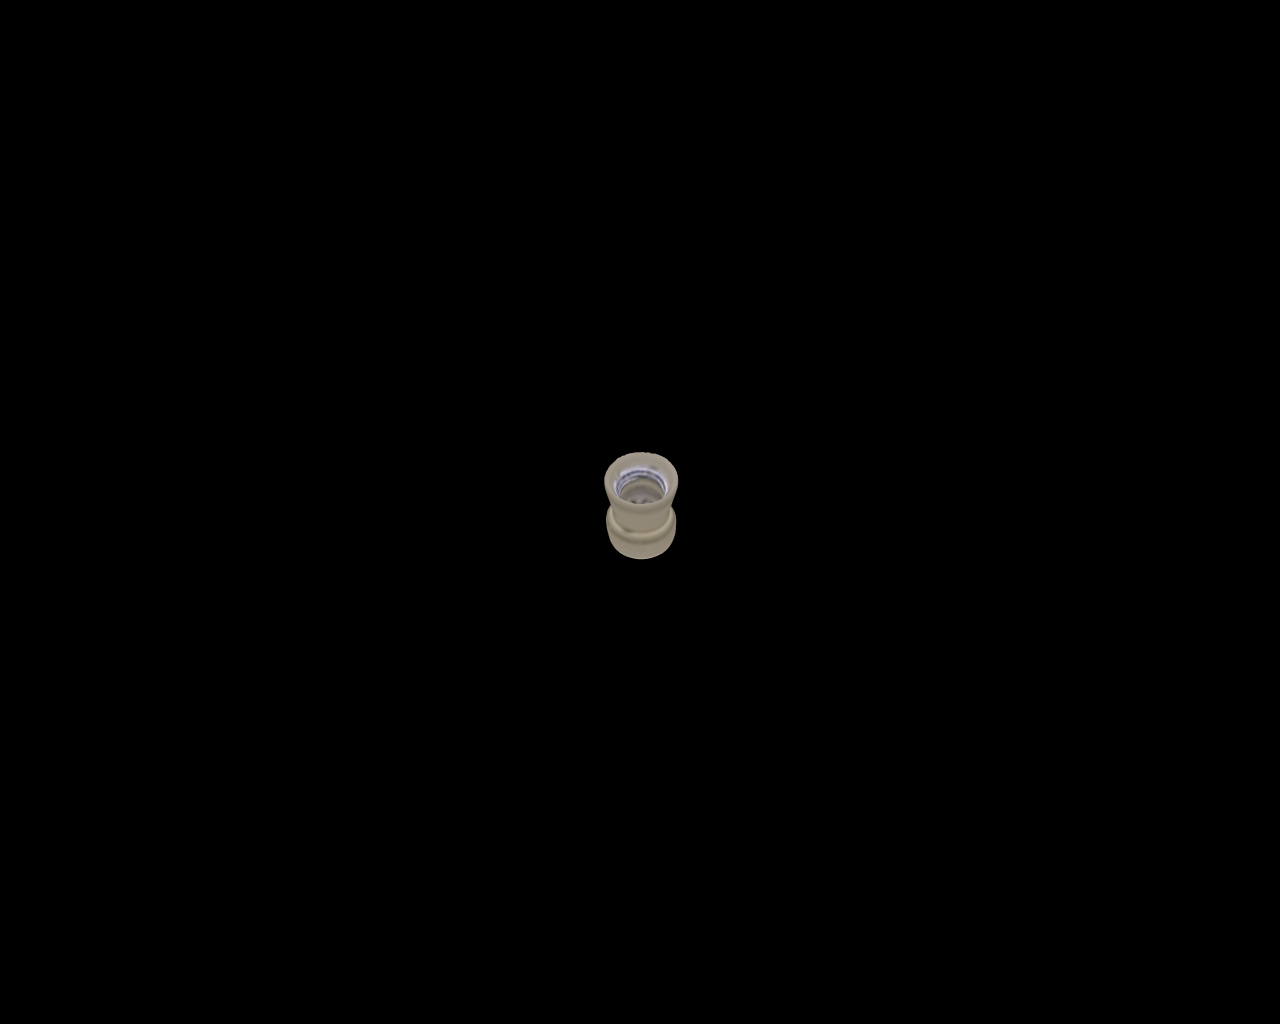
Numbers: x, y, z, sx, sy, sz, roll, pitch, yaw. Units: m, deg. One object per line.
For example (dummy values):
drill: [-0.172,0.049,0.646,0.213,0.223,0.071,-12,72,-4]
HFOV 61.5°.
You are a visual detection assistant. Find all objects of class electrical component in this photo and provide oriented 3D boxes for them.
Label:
electrical component: [0.001,-0.003,0.650,0.045,0.045,0.055,0,-41,0]
